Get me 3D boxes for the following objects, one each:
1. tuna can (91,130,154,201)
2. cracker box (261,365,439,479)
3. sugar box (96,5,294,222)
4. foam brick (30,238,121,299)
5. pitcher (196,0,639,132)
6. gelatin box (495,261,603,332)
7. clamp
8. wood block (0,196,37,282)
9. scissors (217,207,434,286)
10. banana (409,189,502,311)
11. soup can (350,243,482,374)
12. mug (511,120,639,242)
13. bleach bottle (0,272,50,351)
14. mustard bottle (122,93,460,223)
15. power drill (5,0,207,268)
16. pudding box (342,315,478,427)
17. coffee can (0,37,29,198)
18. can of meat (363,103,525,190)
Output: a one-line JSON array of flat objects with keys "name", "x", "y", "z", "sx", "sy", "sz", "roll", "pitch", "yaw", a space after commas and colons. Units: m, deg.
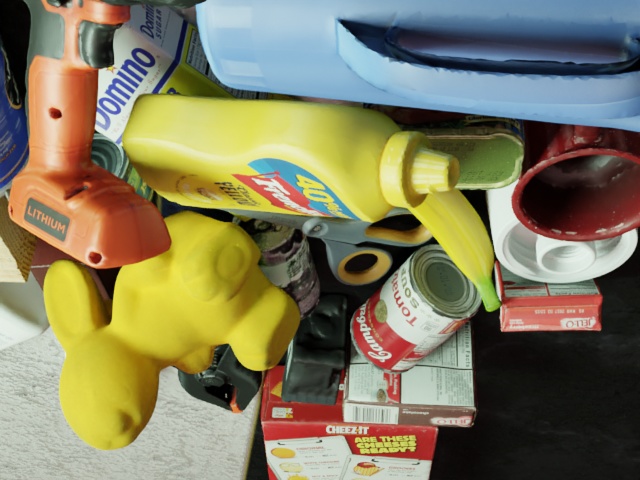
[{"name": "tuna can", "x": -0.159, "y": -0.035, "z": 0.737, "sx": 0.086, "sy": 0.086, "sz": 0.033, "roll": -11, "pitch": 140, "yaw": 20}, {"name": "cracker box", "x": 0.030, "y": 0.204, "z": 1.071, "sx": 0.164, "sy": 0.072, "sz": 0.214, "roll": 1, "pitch": 144, "yaw": 2}, {"name": "sugar box", "x": -0.083, "y": -0.083, "z": 0.697, "sx": 0.176, "sy": 0.048, "sz": 0.094, "roll": 30, "pitch": 137, "yaw": -34}, {"name": "foam brick", "x": -0.190, "y": 0.020, "z": 0.847, "sx": 0.053, "sy": 0.051, "sz": 0.078, "roll": -2, "pitch": 144, "yaw": 9}, {"name": "pitcher", "x": 0.063, "y": -0.120, "z": 0.536, "sx": 0.243, "sy": 0.145, "sz": 0.149, "roll": 4, "pitch": 173, "yaw": 12}, {"name": "gelatin box", "x": 0.173, "y": 0.042, "z": 0.815, "sx": 0.073, "sy": 0.089, "sz": 0.030, "roll": -1, "pitch": 108, "yaw": 6}, {"name": "clamp", "x": -0.092, "y": 0.111, "z": 0.978, "sx": 0.120, "sy": 0.039, "sz": 0.171, "roll": -6, "pitch": 149, "yaw": 23}, {"name": "wood block", "x": -0.308, "y": -0.031, "z": 0.748, "sx": 0.206, "sy": 0.091, "sz": 0.090, "roll": 2, "pitch": 149, "yaw": 4}, {"name": "scissors", "x": -0.005, "y": 0.001, "z": 0.771, "sx": 0.201, "sy": 0.016, "sz": 0.096, "roll": -1, "pitch": 139, "yaw": -30}, {"name": "banana", "x": 0.071, "y": -0.030, "z": 0.739, "sx": 0.037, "sy": 0.069, "sz": 0.197, "roll": -38, "pitch": 123, "yaw": 17}, {"name": "soup can", "x": 0.077, "y": 0.056, "z": 0.859, "sx": 0.068, "sy": 0.068, "sz": 0.102, "roll": 17, "pitch": 142, "yaw": -19}, {"name": "mug", "x": 0.164, "y": -0.065, "z": 0.668, "sx": 0.093, "sy": 0.081, "sz": 0.117, "roll": -5, "pitch": 144, "yaw": 12}, {"name": "bleach bottle", "x": -0.336, "y": 0.068, "z": 0.921, "sx": 0.251, "sy": 0.068, "sz": 0.102, "roll": -21, "pitch": 129, "yaw": 36}, {"name": "mustard bottle", "x": -0.012, "y": -0.045, "z": 0.604, "sx": 0.192, "sy": 0.058, "sz": 0.096, "roll": 7, "pitch": 159, "yaw": 31}, {"name": "power drill", "x": -0.115, "y": -0.085, "z": 0.559, "sx": 0.057, "sy": 0.185, "sz": 0.188, "roll": -14, "pitch": 117, "yaw": -40}, {"name": "pudding box", "x": 0.077, "y": 0.111, "z": 0.918, "sx": 0.113, "sy": 0.090, "sz": 0.039, "roll": 3, "pitch": 143, "yaw": 2}, {"name": "coffee can", "x": -0.238, "y": -0.097, "z": 0.642, "sx": 0.103, "sy": 0.103, "sz": 0.140, "roll": 3, "pitch": 145, "yaw": 2}, {"name": "can of meat", "x": 0.074, "y": -0.079, "z": 0.655, "sx": 0.102, "sy": 0.084, "sz": 0.057, "roll": 1, "pitch": 145, "yaw": 5}]
